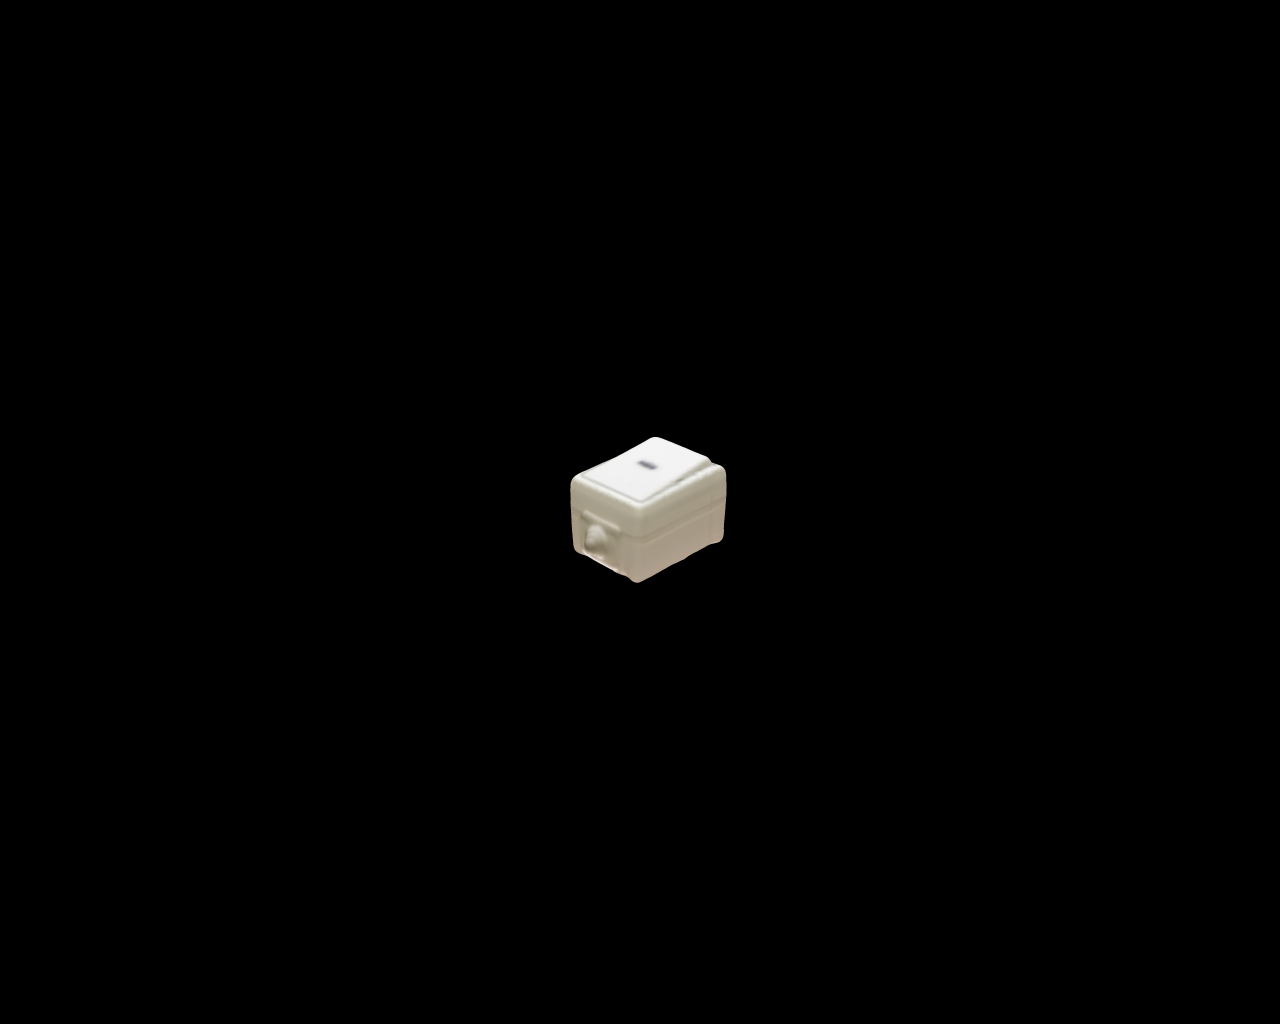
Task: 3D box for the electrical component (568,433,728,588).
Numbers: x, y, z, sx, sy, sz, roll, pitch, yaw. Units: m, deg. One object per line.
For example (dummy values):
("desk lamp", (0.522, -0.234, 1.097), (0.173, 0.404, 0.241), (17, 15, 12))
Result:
("electrical component", (0.001, -0.003, 0.650), (0.096, 0.061, 0.062), (-25, 37, -38))
